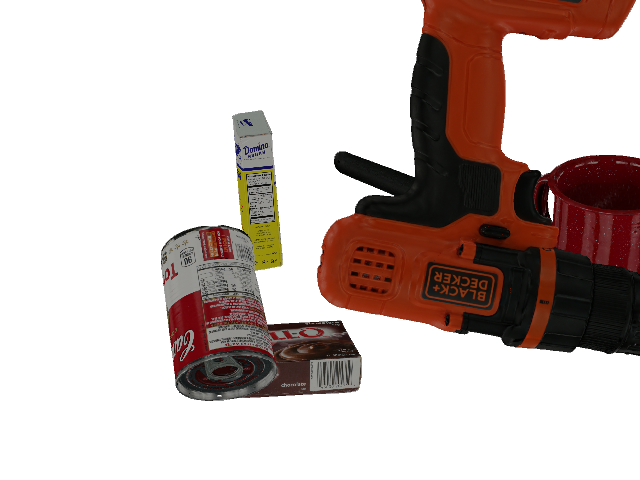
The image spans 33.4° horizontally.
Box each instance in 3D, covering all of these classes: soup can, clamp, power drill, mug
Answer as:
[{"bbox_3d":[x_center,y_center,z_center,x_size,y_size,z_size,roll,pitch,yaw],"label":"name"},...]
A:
[{"bbox_3d":[-0.071,0.048,0.727,0.068,0.102,0.068,-9,-31,-6],"label":"soup can"},{"bbox_3d":[0.124,-0.053,1.223,0.164,0.210,0.036,-15,-38,-27],"label":"clamp"},{"bbox_3d":[0.102,-0.041,0.518,0.184,0.188,0.057,10,2,-3],"label":"power drill"},{"bbox_3d":[0.202,-0.011,0.783,0.093,0.081,0.117,-25,36,-33],"label":"mug"}]

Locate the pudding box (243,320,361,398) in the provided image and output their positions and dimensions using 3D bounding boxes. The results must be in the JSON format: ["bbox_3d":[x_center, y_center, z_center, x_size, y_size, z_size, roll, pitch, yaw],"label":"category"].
[{"bbox_3d":[-0.026,0.106,0.968,0.113,0.039,0.090,0,18,-11],"label":"pudding box"}]

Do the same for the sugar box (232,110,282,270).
[{"bbox_3d":[-0.078,-0.061,1.310,0.048,0.176,0.093,-9,25,-7],"label":"sugar box"}]
